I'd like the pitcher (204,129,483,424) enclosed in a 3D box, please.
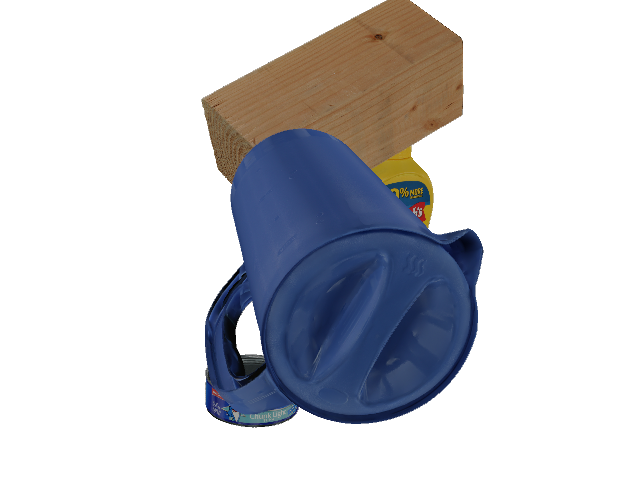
[{"bbox_3d":[-0.003,0.014,0.734,0.149,0.145,0.243,5,22,-15],"label":"pitcher"}]

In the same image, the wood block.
[{"bbox_3d":[0.015,-0.114,0.910,0.205,0.090,0.091,-31,53,-18],"label":"wood block"}]

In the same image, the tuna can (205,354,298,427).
[{"bbox_3d":[-0.060,0.134,0.952,0.086,0.034,0.086,3,17,-1],"label":"tuna can"}]

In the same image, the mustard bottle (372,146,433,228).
[{"bbox_3d":[0.069,-0.024,1.079,0.096,0.192,0.058,-7,17,-27],"label":"mustard bottle"}]
